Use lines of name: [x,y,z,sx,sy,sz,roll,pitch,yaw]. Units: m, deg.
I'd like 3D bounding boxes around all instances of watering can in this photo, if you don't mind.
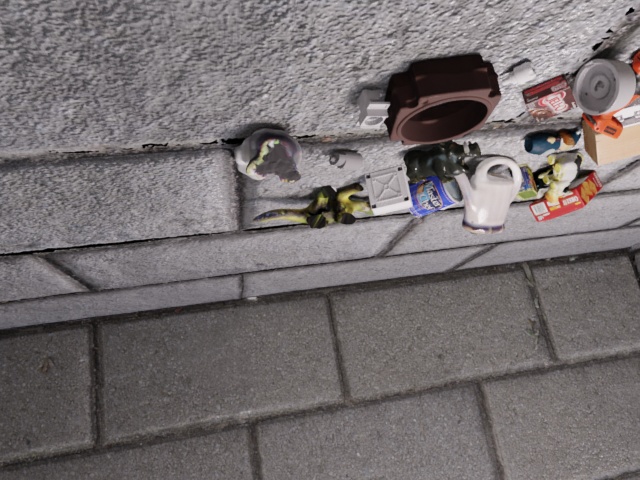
watering can: [0.445,-0.122,1.434,0.349,0.221,0.105,-6,-159,-37]

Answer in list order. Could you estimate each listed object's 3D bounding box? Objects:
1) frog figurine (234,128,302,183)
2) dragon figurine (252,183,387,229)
frog figurine: [-0.117,-0.184,1.106,0.138,0.121,0.161,-13,-158,-18]
dragon figurine: [0.005,-0.077,1.540,0.411,0.123,0.241,-6,173,-7]
